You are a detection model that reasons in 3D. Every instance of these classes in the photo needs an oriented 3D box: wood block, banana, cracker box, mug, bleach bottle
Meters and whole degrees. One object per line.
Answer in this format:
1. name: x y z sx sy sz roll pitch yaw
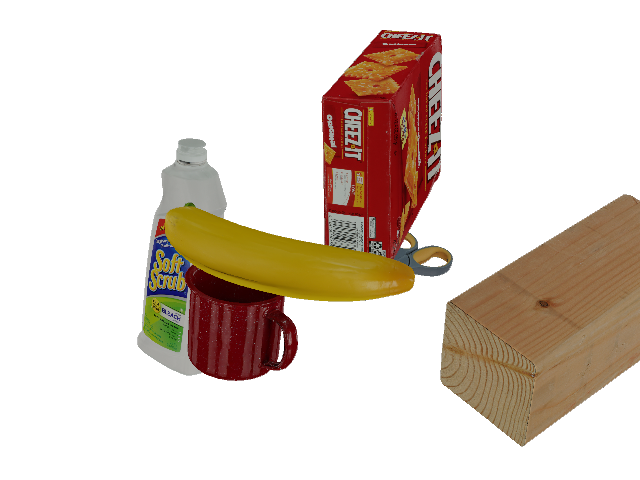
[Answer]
1. wood block: 0.200 0.056 0.835 0.205 0.090 0.091 -27 46 -28
2. banana: -0.036 0.006 0.704 0.198 0.037 0.069 19 36 31
3. cracker box: 0.064 -0.094 1.025 0.072 0.164 0.213 7 28 17
4. mug: -0.065 0.073 0.929 0.117 0.081 0.093 24 31 33
5. bleach bottle: -0.145 0.013 1.131 0.103 0.251 0.067 25 31 38

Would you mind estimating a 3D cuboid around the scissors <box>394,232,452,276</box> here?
1. scissors: 0.078 0.025 1.262 0.201 0.016 0.096 -10 40 -44
